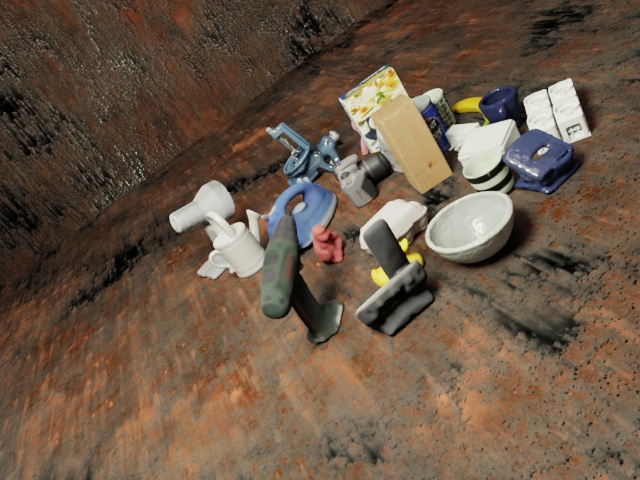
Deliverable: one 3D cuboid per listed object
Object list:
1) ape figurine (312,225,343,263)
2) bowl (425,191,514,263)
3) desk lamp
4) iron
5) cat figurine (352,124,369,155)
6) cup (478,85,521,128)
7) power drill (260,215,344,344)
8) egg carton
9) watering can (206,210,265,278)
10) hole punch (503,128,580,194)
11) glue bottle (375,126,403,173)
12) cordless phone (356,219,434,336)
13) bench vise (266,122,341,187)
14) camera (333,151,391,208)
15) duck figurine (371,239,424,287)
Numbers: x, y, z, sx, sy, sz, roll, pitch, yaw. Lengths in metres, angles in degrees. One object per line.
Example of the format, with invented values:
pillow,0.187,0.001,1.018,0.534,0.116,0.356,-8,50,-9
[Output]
ape figurine,0.012,0.005,1.322,0.075,0.092,0.078,3,46,52
bowl,0.283,-0.011,1.047,0.167,0.075,0.167,-27,27,16
desk lamp,-0.313,-0.033,1.631,0.117,0.214,0.203,3,45,52
iron,-0.053,-0.083,1.488,0.118,0.142,0.259,-8,37,43
cat figurine,0.132,-0.334,1.716,0.067,0.118,0.128,-25,28,21
cup,0.425,-0.289,1.318,0.091,0.095,0.118,-24,28,22
power drill,-0.040,0.088,1.112,0.075,0.209,0.229,-22,29,25
egg carton,0.157,-0.025,1.224,0.150,0.069,0.107,-44,27,-17
watering can,-0.225,-0.007,1.506,0.100,0.194,0.173,-7,38,44
hole punch,0.425,-0.156,1.101,0.109,0.091,0.100,-42,27,-13
glue bottle,0.175,-0.249,1.458,0.037,0.173,0.078,-41,27,-11
cordless phone,0.104,0.062,1.012,0.148,0.185,0.094,-41,27,-12
bench vise,-0.051,-0.283,1.729,0.207,0.220,0.121,-40,27,-9
camera,0.113,-0.175,1.492,0.137,0.101,0.143,-32,26,7
duck figurine,0.140,0.039,1.120,0.104,0.086,0.077,-32,26,7
